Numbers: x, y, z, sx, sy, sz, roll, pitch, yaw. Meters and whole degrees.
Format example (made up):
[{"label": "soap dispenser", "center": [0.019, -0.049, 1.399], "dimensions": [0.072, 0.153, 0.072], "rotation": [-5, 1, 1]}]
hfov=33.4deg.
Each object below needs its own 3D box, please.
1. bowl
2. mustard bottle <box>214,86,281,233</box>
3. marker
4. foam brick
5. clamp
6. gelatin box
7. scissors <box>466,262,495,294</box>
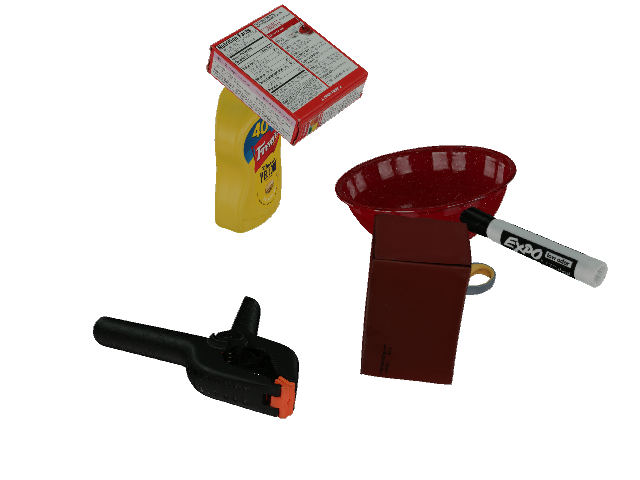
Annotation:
[{"label": "bowl", "center": [0.097, -0.034, 0.957], "dimensions": [0.162, 0.055, 0.162], "rotation": [-9, 22, 3]}, {"label": "mustard bottle", "center": [-0.075, -0.109, 1.122], "dimensions": [0.058, 0.192, 0.096], "rotation": [20, 39, 22]}, {"label": "marker", "center": [0.150, 0.002, 0.769], "dimensions": [0.121, 0.020, 0.020], "rotation": [27, 18, 39]}, {"label": "foam brick", "center": [0.051, 0.032, 0.584], "dimensions": [0.053, 0.078, 0.051], "rotation": [6, 31, 2]}, {"label": "clamp", "center": [-0.075, 0.095, 0.916], "dimensions": [0.164, 0.036, 0.210], "rotation": [-11, 22, -39]}, {"label": "gelatin box", "center": [-0.024, -0.118, 0.749], "dimensions": [0.073, 0.089, 0.030], "rotation": [-39, -19, -32]}, {"label": "scissors", "center": [0.120, 0.047, 1.248], "dimensions": [0.201, 0.016, 0.096], "rotation": [-11, 40, -35]}]
